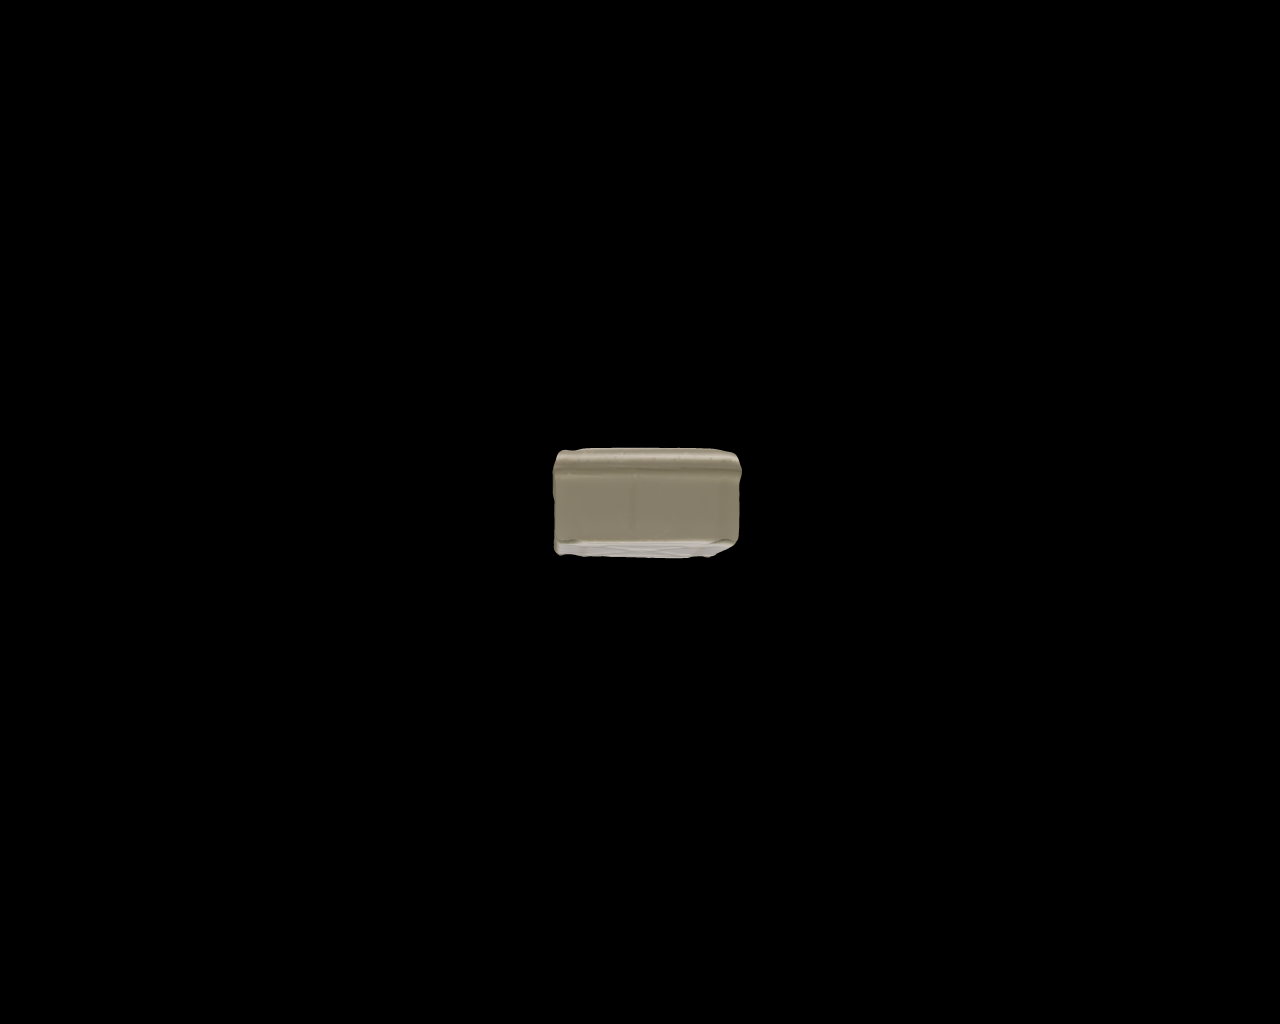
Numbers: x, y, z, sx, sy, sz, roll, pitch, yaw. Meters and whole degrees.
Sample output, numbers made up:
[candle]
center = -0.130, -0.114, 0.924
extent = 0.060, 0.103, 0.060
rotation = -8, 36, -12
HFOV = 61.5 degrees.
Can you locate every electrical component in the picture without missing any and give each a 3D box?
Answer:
[electrical component]
center = 0.001, -0.003, 0.650
extent = 0.109, 0.056, 0.108
rotation = 1, -7, -5
